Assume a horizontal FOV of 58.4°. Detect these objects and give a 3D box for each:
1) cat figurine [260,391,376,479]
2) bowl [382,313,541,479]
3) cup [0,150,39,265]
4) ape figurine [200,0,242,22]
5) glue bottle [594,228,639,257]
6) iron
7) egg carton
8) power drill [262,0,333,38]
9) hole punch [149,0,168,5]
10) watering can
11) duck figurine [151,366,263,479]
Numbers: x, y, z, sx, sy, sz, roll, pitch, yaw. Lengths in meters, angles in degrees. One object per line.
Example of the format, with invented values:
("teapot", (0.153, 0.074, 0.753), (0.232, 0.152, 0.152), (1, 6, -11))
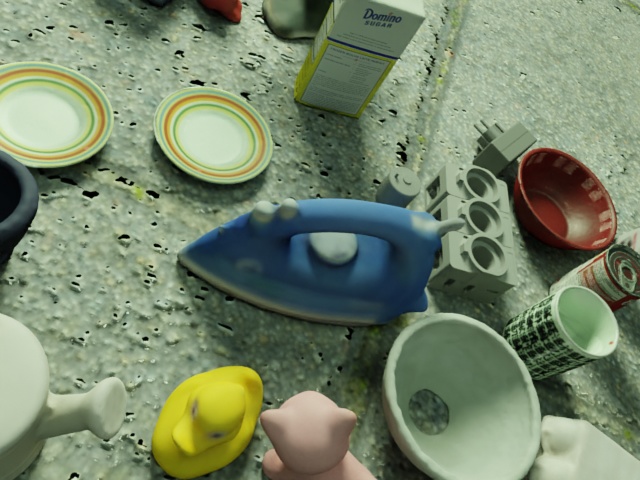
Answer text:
("cat figurine", (0.006, 0.173, 0.464), (0.128, 0.117, 0.067), (41, 53, 2))
("bowl", (0.124, 0.160, 0.555), (0.168, 0.074, 0.167), (12, 58, -19))
("cup", (-0.271, -0.003, 0.451), (0.092, 0.094, 0.117), (-2, 63, -26))
("ape figurine", (-0.116, -0.338, 0.723), (0.076, 0.092, 0.078), (32, 53, -5))
("glue bottle", (0.417, 0.007, 0.721), (0.037, 0.173, 0.078), (30, 53, -6))
("iron", (0.005, 0.002, 0.550), (0.259, 0.141, 0.118), (7, 59, -22))
("egg carton", (0.273, 0.252, 0.574), (0.150, 0.069, 0.107), (37, 53, -2))
("power drill", (0.003, -0.356, 0.717), (0.230, 0.208, 0.075), (-12, 67, -30))
("hole punch", (-0.204, -0.364, 0.698), (0.109, 0.091, 0.101), (33, 53, -4))
("watering can", (-0.215, 0.094, 0.359), (0.173, 0.193, 0.101), (-6, 64, -28))
("duck figurine", (-0.083, 0.139, 0.462), (0.077, 0.086, 0.105), (46, 53, 6))
